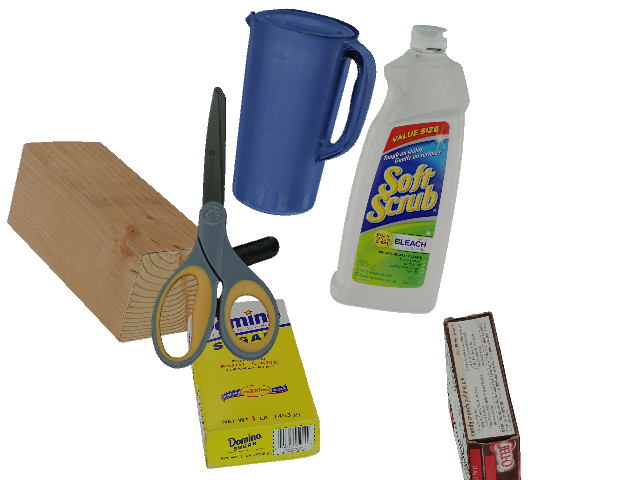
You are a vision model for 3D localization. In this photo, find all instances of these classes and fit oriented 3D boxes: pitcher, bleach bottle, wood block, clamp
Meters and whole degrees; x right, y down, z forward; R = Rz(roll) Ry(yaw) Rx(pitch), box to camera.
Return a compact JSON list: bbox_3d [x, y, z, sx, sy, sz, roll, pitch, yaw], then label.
[{"bbox_3d":[-0.030,-0.155,1.316,0.144,0.243,0.149,5,23,-16],"label":"pitcher"},{"bbox_3d":[0.072,-0.064,0.945,0.102,0.251,0.068,7,19,3],"label":"bleach bottle"},{"bbox_3d":[-0.194,-0.006,0.984,0.090,0.091,0.206,-6,34,-45],"label":"wood block"},{"bbox_3d":[-0.128,0.030,1.212,0.120,0.039,0.171,1,30,30],"label":"clamp"}]

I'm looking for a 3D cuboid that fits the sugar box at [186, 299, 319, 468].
[{"bbox_3d":[-0.062,0.116,0.912,0.093,0.048,0.176,-4,33,-11],"label":"sugar box"}]

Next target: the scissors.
[{"bbox_3d":[-0.059,-0.004,0.745,0.096,0.201,0.016,17,-14,-1],"label":"scissors"}]

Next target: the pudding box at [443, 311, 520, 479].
[{"bbox_3d":[0.111,0.120,0.730,0.039,0.090,0.113,-8,42,1],"label":"pudding box"}]
